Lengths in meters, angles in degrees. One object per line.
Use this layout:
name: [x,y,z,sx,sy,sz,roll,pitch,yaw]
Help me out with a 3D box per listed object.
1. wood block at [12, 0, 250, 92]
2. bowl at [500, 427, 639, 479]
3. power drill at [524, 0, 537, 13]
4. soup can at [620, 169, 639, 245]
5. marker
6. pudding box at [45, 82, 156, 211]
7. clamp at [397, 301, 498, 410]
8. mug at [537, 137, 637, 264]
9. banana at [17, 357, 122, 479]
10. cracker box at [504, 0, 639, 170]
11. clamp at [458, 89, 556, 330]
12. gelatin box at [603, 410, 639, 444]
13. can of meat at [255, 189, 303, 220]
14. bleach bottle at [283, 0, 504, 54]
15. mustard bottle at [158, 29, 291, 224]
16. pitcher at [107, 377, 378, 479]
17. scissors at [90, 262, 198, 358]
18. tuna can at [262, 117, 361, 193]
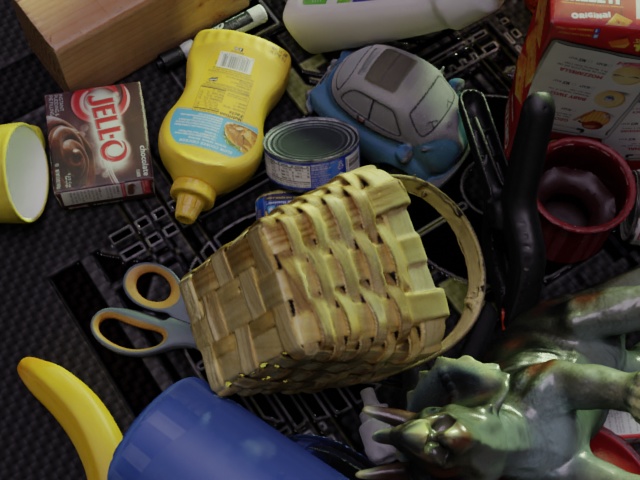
wood block: [-0.179,-0.233,1.029,0.206,0.090,0.091,-33,68,-15]
bowl: [0.184,0.210,0.816,0.162,0.055,0.162,-4,69,11]
power drill: [0.152,-0.273,1.031,0.187,0.184,0.057,20,95,-8]
soup can: [0.323,-0.024,0.942,0.102,0.068,0.068,7,64,4]
marker: [-0.107,-0.198,1.050,0.121,0.020,0.020,-29,68,-14]
pudding box: [-0.202,-0.088,0.985,0.090,0.039,0.113,-10,64,-5]
clamp: [0.089,0.117,0.873,0.120,0.039,0.171,5,53,-2]
mug: [0.213,-0.039,0.940,0.093,0.081,0.117,-35,70,-16]
banana: [-0.189,0.174,0.859,0.069,0.037,0.198,-17,65,-11]
cracker box: [0.256,-0.141,0.916,0.164,0.214,0.072,5,64,2]
clamp: [0.156,-0.031,0.898,0.036,0.165,0.210,-7,107,-10]
gelatin box: [0.260,0.132,0.885,0.089,0.030,0.073,-4,64,1]
can of meat: [-0.006,0.001,0.934,0.102,0.057,0.084,-5,63,-2]
bleach bottle: [0.081,-0.227,0.961,0.251,0.068,0.102,3,57,46]
mustard bottle: [-0.095,-0.101,0.981,0.096,0.058,0.191,16,64,2]
pitcher: [-0.029,0.207,0.795,0.243,0.149,0.145,35,85,14]
scissors: [-0.095,0.071,0.922,0.202,0.016,0.096,6,64,2]
tuna can: [-0.007,-0.076,0.941,0.086,0.034,0.086,-3,31,2]
